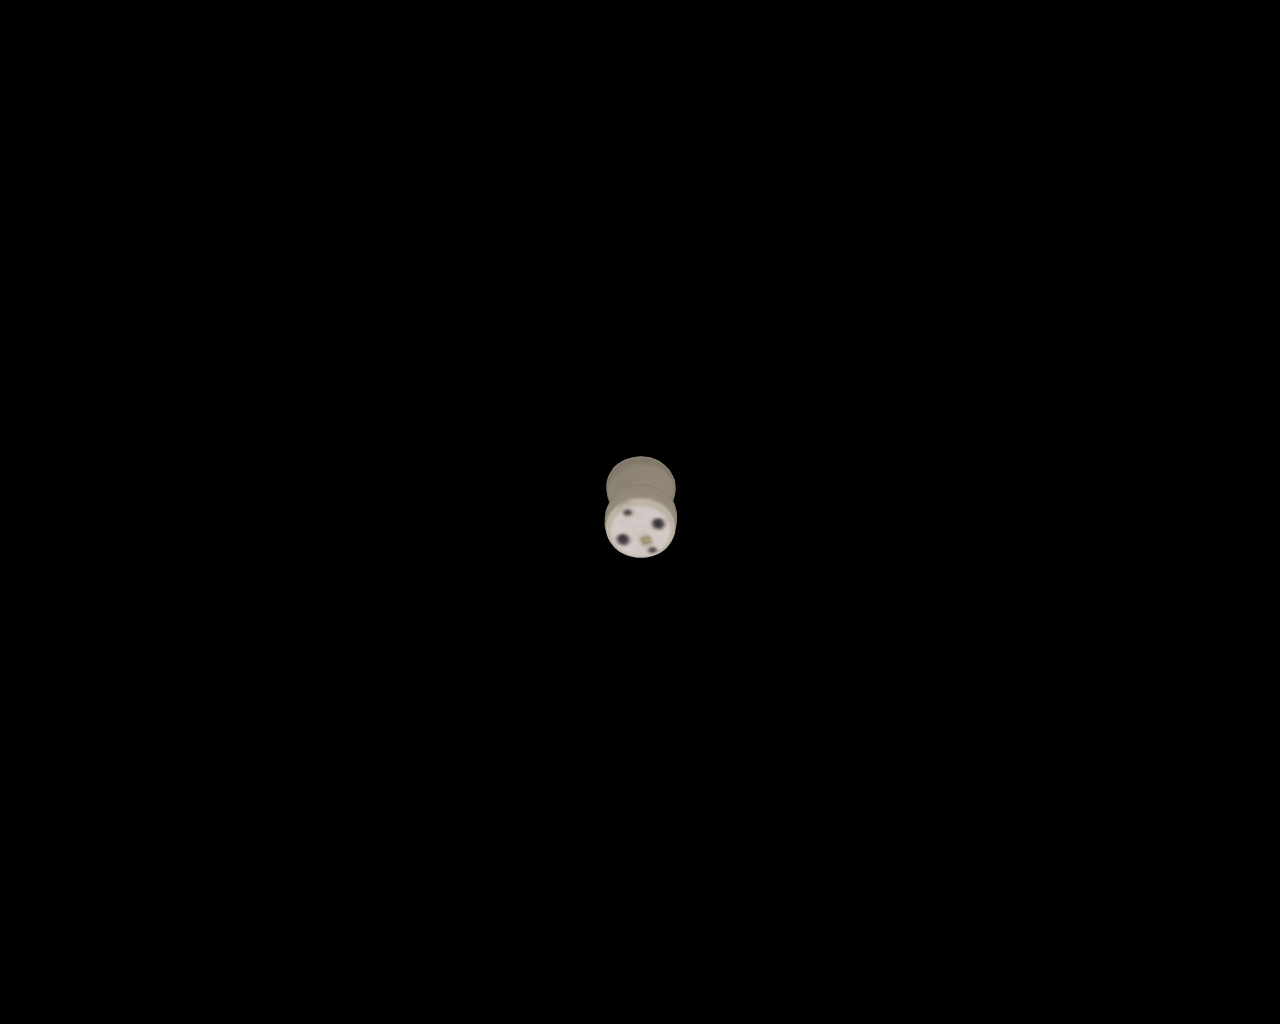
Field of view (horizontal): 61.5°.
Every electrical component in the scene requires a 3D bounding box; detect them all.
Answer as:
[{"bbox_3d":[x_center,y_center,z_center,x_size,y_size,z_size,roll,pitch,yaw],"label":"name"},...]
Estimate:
[{"bbox_3d":[0.001,-0.003,0.650,0.045,0.044,0.055,0,30,0],"label":"electrical component"}]
